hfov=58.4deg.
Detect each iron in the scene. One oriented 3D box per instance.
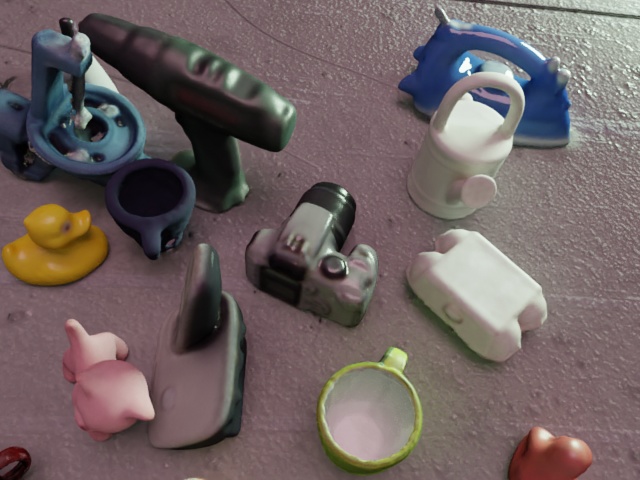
[{"bbox_3d":[0.248,-0.223,0.786,0.258,0.141,0.119,21,58,5],"label":"iron"}]

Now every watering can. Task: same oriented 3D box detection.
[{"bbox_3d":[0.176,-0.111,0.675,0.101,0.194,0.172,-13,60,-15],"label":"watering can"}]

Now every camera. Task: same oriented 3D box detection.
[{"bbox_3d":[0.006,0.002,0.635,0.143,0.101,0.137,24,58,7],"label":"camera"}]

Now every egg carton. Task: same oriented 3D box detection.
[{"bbox_3d":[0.173,0.060,0.641,0.107,0.069,0.150,-37,69,-26],"label":"egg carton"}]

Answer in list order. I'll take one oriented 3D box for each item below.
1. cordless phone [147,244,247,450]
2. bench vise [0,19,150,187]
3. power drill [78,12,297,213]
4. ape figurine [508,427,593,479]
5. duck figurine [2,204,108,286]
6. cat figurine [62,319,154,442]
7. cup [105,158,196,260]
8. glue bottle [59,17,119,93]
[{"bbox_3d":[-0.112,0.098,0.508,0.094,0.185,0.147,0,58,-8],"label":"cordless phone"},{"bbox_3d":[-0.289,-0.133,0.608,0.207,0.220,0.121,1,58,-7],"label":"bench vise"},{"bbox_3d":[-0.141,-0.128,0.633,0.229,0.208,0.076,18,57,4],"label":"power drill"},{"bbox_3d":[0.223,0.212,0.538,0.076,0.092,0.077,-9,60,-13],"label":"ape figurine"},{"bbox_3d":[-0.285,-0.002,0.606,0.105,0.086,0.077,-16,61,-17],"label":"duck figurine"},{"bbox_3d":[-0.197,0.127,0.518,0.067,0.118,0.127,-28,65,-22],"label":"cat figurine"},{"bbox_3d":[-0.179,-0.017,0.625,0.092,0.095,0.117,-6,59,-11],"label":"cup"},{"bbox_3d":[-0.277,-0.187,0.671,0.078,0.173,0.037,8,57,-2],"label":"glue bottle"}]
